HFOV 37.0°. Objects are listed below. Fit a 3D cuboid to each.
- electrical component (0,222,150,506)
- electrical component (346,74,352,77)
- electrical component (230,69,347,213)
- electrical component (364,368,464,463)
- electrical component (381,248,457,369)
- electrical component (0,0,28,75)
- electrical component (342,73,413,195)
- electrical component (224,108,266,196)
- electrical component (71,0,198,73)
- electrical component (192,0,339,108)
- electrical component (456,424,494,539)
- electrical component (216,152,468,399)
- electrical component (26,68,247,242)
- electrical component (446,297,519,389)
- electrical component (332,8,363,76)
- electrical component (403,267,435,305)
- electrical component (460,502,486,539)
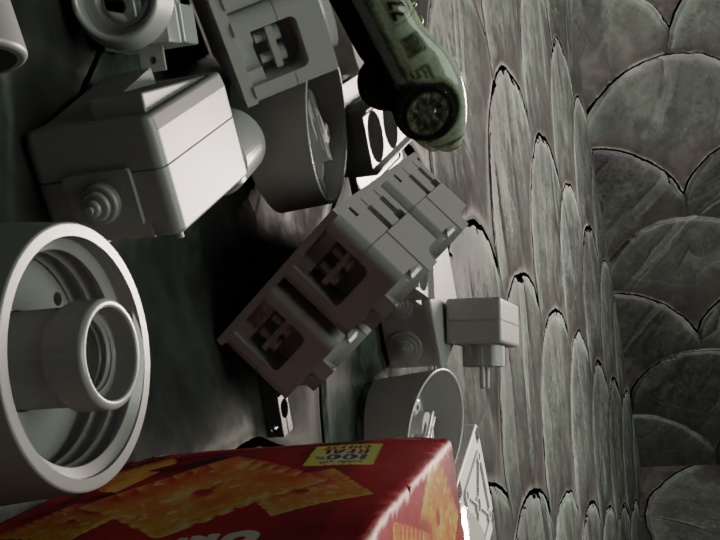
[{"bbox_3d":[-0.118,0.033,0.397,0.108,0.060,0.108,-6,90,-72],"label":"electrical component"},{"bbox_3d":[0.004,-0.167,0.857,0.040,0.040,0.078,2,83,-72],"label":"electrical component"},{"bbox_3d":[-0.038,-0.086,0.659,0.099,0.064,0.099,-17,90,-78],"label":"electrical component"},{"bbox_3d":[0.042,0.128,0.846,0.099,0.064,0.099,-5,90,-72],"label":"electrical component"},{"bbox_3d":[0.049,0.029,0.922,0.099,0.048,0.099,-56,138,-62],"label":"electrical component"},{"bbox_3d":[-0.146,-0.106,0.386,0.044,0.044,0.065,8,73,-71],"label":"electrical component"},{"bbox_3d":[-0.005,-0.101,0.772,0.121,0.063,0.078,-51,133,-65],"label":"electrical component"},{"bbox_3d":[-0.079,-0.058,0.573,0.078,0.040,0.040,-62,143,-59],"label":"electrical component"},{"bbox_3d":[-0.105,-0.127,0.506,0.055,0.048,0.066,-44,127,-77],"label":"electrical component"},{"bbox_3d":[-0.064,-0.176,0.559,0.089,0.062,0.150,-124,-167,-54],"label":"electrical component"},{"bbox_3d":[0.077,0.207,0.944,0.108,0.056,0.108,-56,137,-63],"label":"electrical component"},{"bbox_3d":[0.000,0.000,0.668,0.060,0.105,0.186,43,23,1],"label":"electrical component"},{"bbox_3d":[-0.099,-0.051,0.474,0.096,0.062,0.061,-57,138,-62],"label":"electrical component"},{"bbox_3d":[0.107,0.065,0.931,0.083,0.047,0.075,20,68,-70],"label":"electrical component"},{"bbox_3d":[0.001,-0.177,0.768,0.138,0.074,0.052,-73,154,-66],"label":"electrical component"},{"bbox_3d":[0.020,0.001,0.820,0.081,0.064,0.042,36,50,-67],"label":"electrical component"},{"bbox_3d":[0.039,0.204,0.757,0.060,0.108,0.108,-67,147,-67],"label":"electrical component"}]
